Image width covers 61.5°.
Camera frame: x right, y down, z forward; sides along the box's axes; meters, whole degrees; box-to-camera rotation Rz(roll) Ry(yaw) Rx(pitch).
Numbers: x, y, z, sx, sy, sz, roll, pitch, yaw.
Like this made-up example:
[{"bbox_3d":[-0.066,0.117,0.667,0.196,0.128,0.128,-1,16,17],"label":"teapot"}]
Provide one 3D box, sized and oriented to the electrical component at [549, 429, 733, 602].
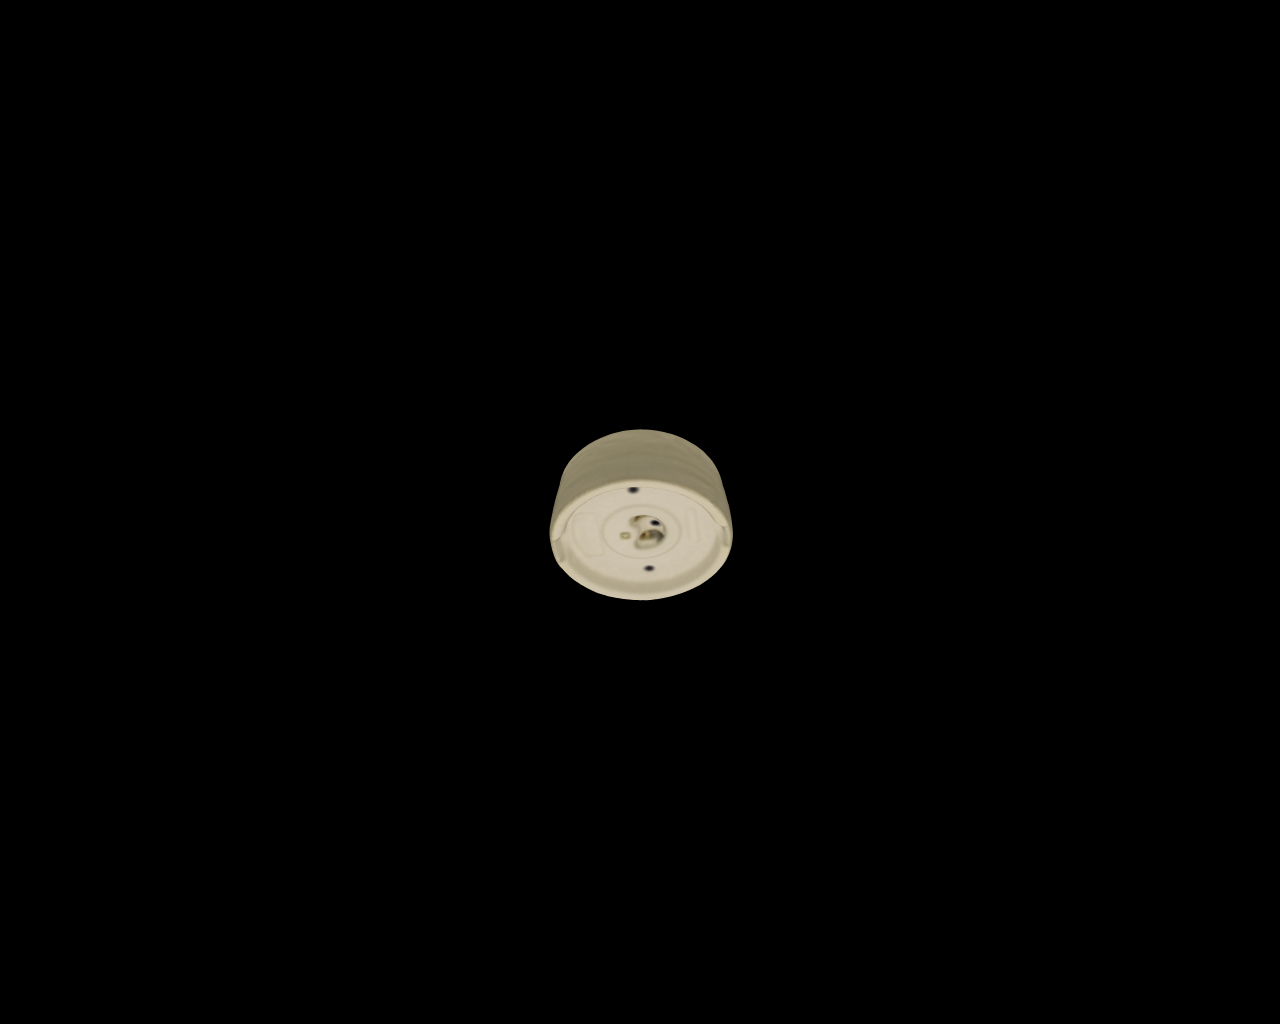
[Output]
[{"bbox_3d":[0.001,-0.003,0.650,0.108,0.060,0.108,0,-43,0],"label":"electrical component"}]
